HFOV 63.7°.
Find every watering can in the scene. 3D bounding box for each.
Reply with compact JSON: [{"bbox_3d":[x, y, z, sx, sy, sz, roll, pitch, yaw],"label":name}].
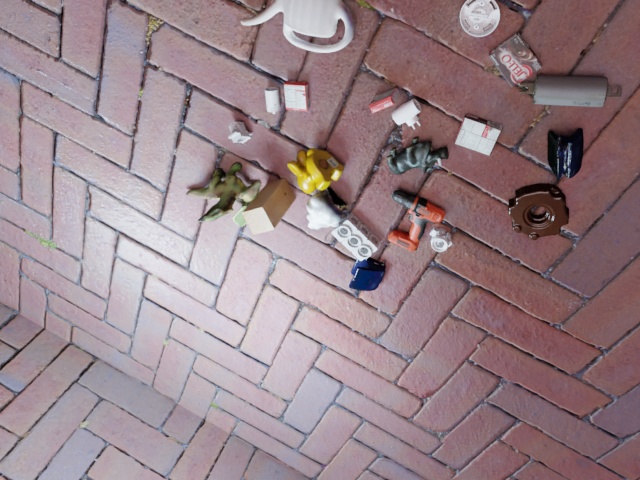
[{"bbox_3d":[-0.063,-0.653,1.438,0.348,0.106,0.219,20,128,11],"label":"watering can"}]

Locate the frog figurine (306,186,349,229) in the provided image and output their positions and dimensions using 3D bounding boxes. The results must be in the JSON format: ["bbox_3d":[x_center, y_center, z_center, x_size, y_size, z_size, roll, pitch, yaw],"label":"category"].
[{"bbox_3d":[0.005,-0.089,1.772,0.136,0.125,0.157,34,118,-26],"label":"frog figurine"}]

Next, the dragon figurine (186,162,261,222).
[{"bbox_3d":[-0.358,-0.150,1.807,0.407,0.248,0.120,-15,120,27],"label":"dragon figurine"}]
